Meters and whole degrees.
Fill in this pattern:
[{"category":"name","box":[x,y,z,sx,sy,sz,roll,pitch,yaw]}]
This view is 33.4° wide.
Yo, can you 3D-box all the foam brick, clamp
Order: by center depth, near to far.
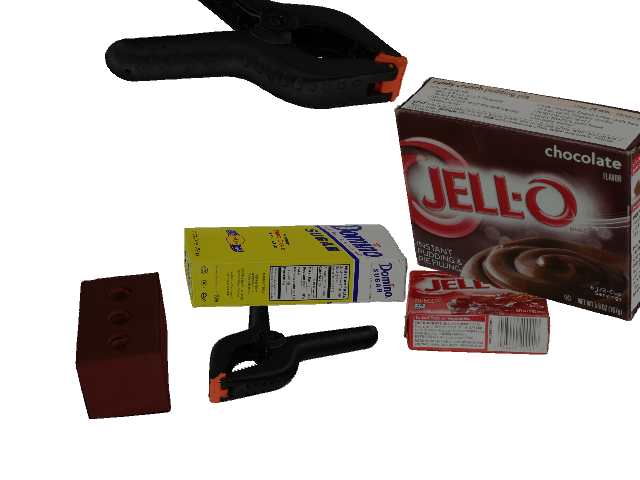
[{"category":"clamp","box":[-0.038,-0.113,0.631,0.171,0.120,0.039,21,-36,12]},{"category":"foam brick","box":[-0.124,0.067,0.677,0.053,0.051,0.078,-6,39,-6]},{"category":"clamp","box":[-0.043,0.117,1.144,0.165,0.036,0.209,14,28,21]}]

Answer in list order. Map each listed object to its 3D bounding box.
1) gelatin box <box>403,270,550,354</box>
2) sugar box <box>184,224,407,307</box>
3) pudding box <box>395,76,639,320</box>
[{"category":"gelatin box","box":[0.100,0.044,0.687,0.089,0.030,0.073,1,19,7]},{"category":"sugar box","box":[-0.024,0.019,0.891,0.176,0.048,0.093,-4,20,-9]},{"category":"pudding box","box":[0.093,-0.021,0.482,0.114,0.090,0.039,13,44,31]}]
